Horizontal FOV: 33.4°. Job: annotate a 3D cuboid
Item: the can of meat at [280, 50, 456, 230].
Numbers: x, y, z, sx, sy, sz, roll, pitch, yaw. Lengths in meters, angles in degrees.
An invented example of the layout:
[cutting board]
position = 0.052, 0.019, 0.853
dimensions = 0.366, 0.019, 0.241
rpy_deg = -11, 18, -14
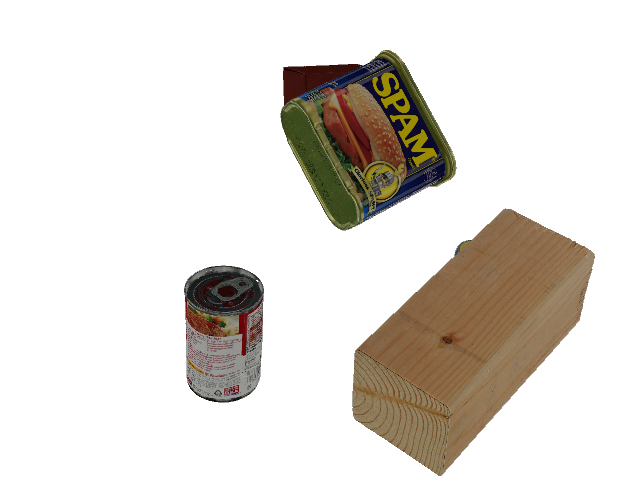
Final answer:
[can of meat]
position = 0.031, -0.068, 0.740
dimensions = 0.083, 0.102, 0.058
rpy_deg = -28, 0, -22

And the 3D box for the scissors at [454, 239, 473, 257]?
[scissors]
position = 0.152, 0.040, 1.225
dimensions = 0.201, 0.016, 0.096
rpy_deg = -11, 40, -33

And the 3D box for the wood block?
[wood block]
position = 0.125, 0.076, 0.865
dimensions = 0.091, 0.090, 0.205
rpy_deg = 30, 52, 28

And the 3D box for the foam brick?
[foam brick]
position = 0.010, -0.134, 0.991
dimensions = 0.078, 0.051, 0.053
rpy_deg = -6, 18, -23

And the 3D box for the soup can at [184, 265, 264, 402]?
[soup can]
position = -0.084, 0.082, 0.934
dimensions = 0.068, 0.102, 0.068
rpy_deg = 3, 35, -2
